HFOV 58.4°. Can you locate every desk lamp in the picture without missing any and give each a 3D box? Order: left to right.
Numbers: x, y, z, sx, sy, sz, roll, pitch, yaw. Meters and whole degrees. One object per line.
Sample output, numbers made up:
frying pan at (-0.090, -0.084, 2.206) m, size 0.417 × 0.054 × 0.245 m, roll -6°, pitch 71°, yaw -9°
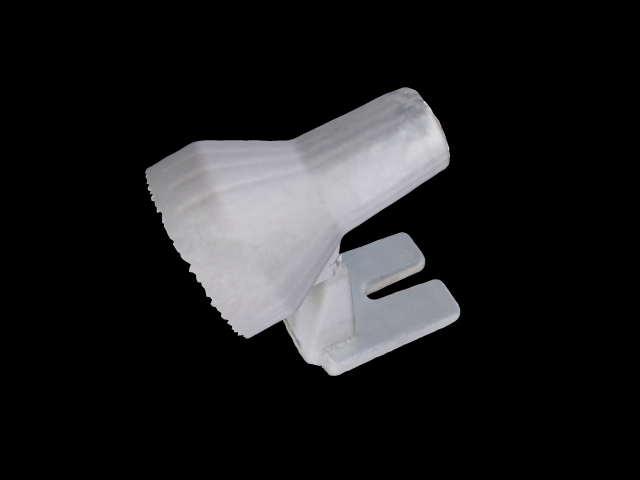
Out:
desk lamp at (0.004, 0.001, 0.400) m, size 0.203 × 0.214 × 0.117 m, roll -21°, pitch 55°, yaw -15°
